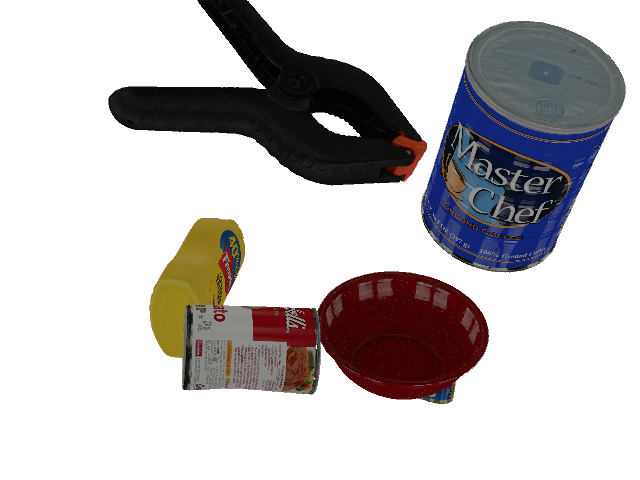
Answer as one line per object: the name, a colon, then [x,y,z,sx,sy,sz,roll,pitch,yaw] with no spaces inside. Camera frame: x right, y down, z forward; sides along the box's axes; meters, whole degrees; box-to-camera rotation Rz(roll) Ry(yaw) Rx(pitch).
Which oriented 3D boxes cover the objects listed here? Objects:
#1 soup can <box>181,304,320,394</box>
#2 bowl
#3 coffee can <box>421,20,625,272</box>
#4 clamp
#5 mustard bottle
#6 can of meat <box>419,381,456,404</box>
soup can: [-0.055,0.085,0.831,0.102,0.068,0.068,3,0,-9]
bowl: [0.075,0.099,1.009,0.162,0.055,0.162,2,37,-2]
coffee can: [0.133,-0.062,0.724,0.102,0.103,0.140,0,-41,-11]
clamp: [-0.028,-0.074,0.592,0.171,0.120,0.039,32,-27,7]
mustard bottle: [-0.119,0.031,1.106,0.058,0.096,0.191,4,31,11]
can of meat: [0.142,0.138,1.297,0.057,0.084,0.102,9,21,4]
